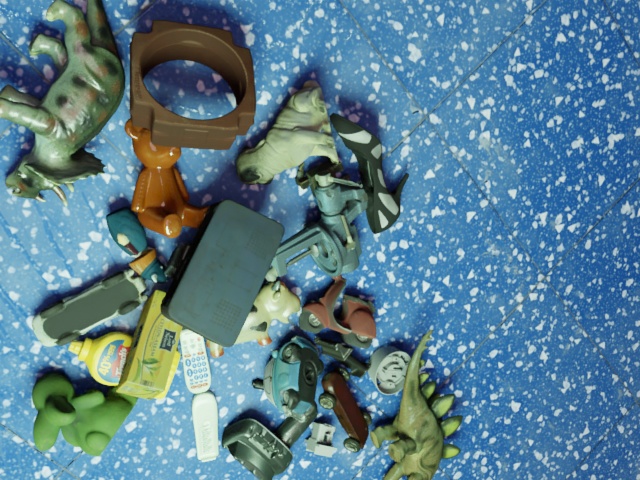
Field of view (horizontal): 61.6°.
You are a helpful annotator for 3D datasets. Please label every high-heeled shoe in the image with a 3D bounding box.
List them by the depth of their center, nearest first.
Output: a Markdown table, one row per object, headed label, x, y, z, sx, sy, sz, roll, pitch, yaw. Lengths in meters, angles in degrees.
| label | x | y | z | sx | sy | sz | roll | pitch | yaw |
| --- | --- | --- | --- | --- | --- | --- | --- | --- | --- |
| high-heeled shoe | 0.078 | -0.125 | 1.059 | 0.248 | 0.086 | 0.145 | 36 | 87 | -25 |

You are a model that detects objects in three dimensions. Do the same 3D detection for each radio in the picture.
| label | x | y | z | sx | sy | sz | roll | pitch | yaw |
| --- | --- | --- | --- | --- | --- | --- | --- | --- | --- |
| radio | -0.165 | 0.052 | 0.910 | 0.131 | 0.073 | 0.229 | 29 | 73 | -23 |

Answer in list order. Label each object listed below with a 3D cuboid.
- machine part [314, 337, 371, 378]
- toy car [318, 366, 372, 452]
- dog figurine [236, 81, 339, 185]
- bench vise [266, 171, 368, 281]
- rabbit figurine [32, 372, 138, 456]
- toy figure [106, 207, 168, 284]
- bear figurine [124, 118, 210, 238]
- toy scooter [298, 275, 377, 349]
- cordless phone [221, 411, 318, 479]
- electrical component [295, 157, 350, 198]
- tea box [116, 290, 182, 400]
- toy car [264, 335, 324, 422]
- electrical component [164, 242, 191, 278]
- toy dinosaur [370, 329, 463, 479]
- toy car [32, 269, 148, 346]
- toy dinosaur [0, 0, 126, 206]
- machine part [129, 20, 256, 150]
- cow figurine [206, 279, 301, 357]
| label | x | y | z | sx | sy | sz | roll | pitch | yaw |
| --- | --- | --- | --- | --- | --- | --- | --- | --- | --- |
| machine part | 0.052 | 0.246 | 1.127 | 0.138 | 0.084 | 0.039 | 45 | 58 | -36 |
| toy car | 0.053 | 0.360 | 1.137 | 0.201 | 0.053 | 0.089 | 65 | 34 | -26 |
| dog figurine | -0.074 | -0.199 | 1.002 | 0.191 | 0.121 | 0.172 | -12 | 65 | 4 |
| bench vise | -0.008 | -0.007 | 1.021 | 0.241 | 0.129 | 0.223 | -31 | 134 | -24 |
| rabbit figurine | -0.443 | 0.309 | 0.953 | 0.170 | 0.159 | 0.121 | 34 | 99 | -5 |
| toy figure | -0.327 | 0.015 | 0.969 | 0.064 | 0.058 | 0.154 | -41 | 112 | -43 |
| bear figurine | -0.263 | -0.115 | 0.936 | 0.120 | 0.132 | 0.195 | -15 | 113 | -54 |
| toy scooter | 0.049 | 0.141 | 1.106 | 0.184 | 0.075 | 0.135 | 24 | 75 | -26 |
| cordless phone | -0.096 | 0.393 | 1.114 | 0.184 | 0.089 | 0.146 | -47 | 109 | -16 |
| electrical component | 0.003 | -0.127 | 1.061 | 0.102 | 0.045 | 0.078 | -33 | 136 | -7 |
| tea box | -0.295 | 0.186 | 0.952 | 0.068 | 0.098 | 0.169 | 22 | 55 | -20 |
| toy car | -0.061 | 0.280 | 1.077 | 0.109 | 0.103 | 0.162 | 39 | 46 | -43 |
| electrical component | -0.213 | 0.063 | 0.984 | 0.134 | 0.115 | 0.058 | 33 | 126 | -20 |
| toy dinosaur | 0.214 | 0.415 | 1.182 | 0.198 | 0.105 | 0.470 | -24 | 121 | -26 |
| toy car | -0.411 | 0.121 | 0.966 | 0.202 | 0.056 | 0.073 | -28 | 101 | -13 |
| toy dinosaur | -0.396 | -0.241 | 0.878 | 0.192 | 0.131 | 0.404 | 33 | 85 | -33 |
| machine part | -0.215 | -0.255 | 0.903 | 0.201 | 0.087 | 0.201 | 0 | 72 | -21 |
| cow figurine | -0.132 | 0.141 | 1.046 | 0.195 | 0.086 | 0.127 | -12 | 110 | -14 |
